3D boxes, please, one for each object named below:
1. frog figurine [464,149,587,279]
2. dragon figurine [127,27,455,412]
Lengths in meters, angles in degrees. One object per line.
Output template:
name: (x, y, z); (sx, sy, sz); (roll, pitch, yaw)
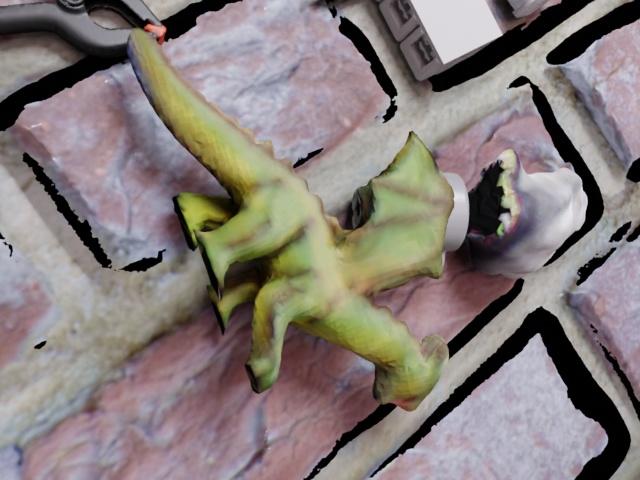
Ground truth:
frog figurine: (0.235, -0.016, 0.561); (0.159, 0.125, 0.135); (15, 113, -25)
dragon figurine: (0.001, -0.023, 0.466); (0.244, 0.122, 0.410); (-19, 92, -14)
